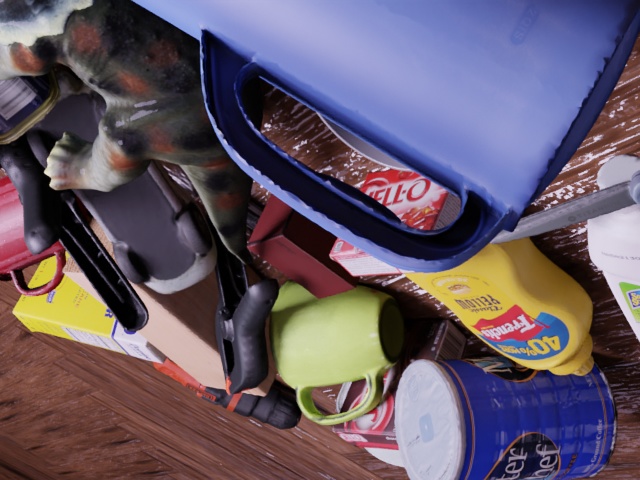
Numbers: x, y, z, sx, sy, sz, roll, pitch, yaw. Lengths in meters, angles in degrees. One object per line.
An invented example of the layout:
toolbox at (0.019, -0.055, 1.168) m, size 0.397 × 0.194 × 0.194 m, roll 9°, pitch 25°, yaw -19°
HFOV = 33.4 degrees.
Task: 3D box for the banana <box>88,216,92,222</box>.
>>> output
banana at (-0.288, -0.033, 1.031) m, size 0.198 × 0.037 × 0.070 m, roll 18°, pitch 136°, yaw 10°

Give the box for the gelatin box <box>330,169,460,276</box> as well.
gelatin box at (0.056, -0.014, 0.713) m, size 0.089 × 0.073 × 0.030 m, roll -5°, pitch 141°, yaw 48°

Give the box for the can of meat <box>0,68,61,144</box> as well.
can of meat at (-0.230, -0.127, 0.731) m, size 0.084 × 0.057 × 0.102 m, roll 49°, pitch -174°, yaw -37°

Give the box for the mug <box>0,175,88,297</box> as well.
mug at (-0.258, -0.008, 0.947) m, size 0.082 × 0.117 × 0.093 m, roll -21°, pitch 169°, yaw 20°

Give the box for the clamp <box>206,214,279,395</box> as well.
clamp at (-0.062, 0.067, 0.884) m, size 0.120 × 0.039 × 0.171 m, roll -124°, pitch 26°, yaw -57°

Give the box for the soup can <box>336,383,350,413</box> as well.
soup can at (0.075, 0.167, 1.052) m, size 0.102 × 0.068 × 0.069 m, roll 33°, pitch 154°, yaw -15°

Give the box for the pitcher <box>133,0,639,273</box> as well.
pitcher at (0.012, -0.106, 0.474) m, size 0.243 × 0.149 × 0.145 m, roll 29°, pitch 125°, yaw 9°

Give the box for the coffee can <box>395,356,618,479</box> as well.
coffee can at (0.143, 0.141, 0.832) m, size 0.140 × 0.103 × 0.103 m, roll -1°, pitch 163°, yaw -22°

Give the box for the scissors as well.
scissors at (0.176, -0.043, 0.553) m, size 0.202 × 0.016 × 0.096 m, roll -7°, pitch 133°, yaw 20°

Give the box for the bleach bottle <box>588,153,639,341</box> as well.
bleach bottle at (0.240, 0.038, 0.664) m, size 0.103 × 0.068 × 0.250 m, roll -2°, pitch 142°, yaw 40°

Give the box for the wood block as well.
wood block at (-0.120, 0.051, 0.975) m, size 0.091 × 0.090 × 0.206 m, roll 1°, pitch 147°, yaw 40°

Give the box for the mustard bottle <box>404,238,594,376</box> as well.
mustard bottle at (0.139, 0.042, 0.766) m, size 0.096 × 0.058 × 0.191 m, roll -14°, pitch 135°, yaw 45°

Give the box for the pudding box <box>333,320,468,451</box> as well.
pudding box at (0.070, 0.125, 0.921) m, size 0.090 × 0.113 × 0.039 m, roll -6°, pitch 139°, yaw 47°

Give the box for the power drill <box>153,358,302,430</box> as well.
power drill at (-0.092, 0.143, 1.165) m, size 0.184 × 0.057 × 0.188 m, roll 25°, pitch 155°, yaw -1°

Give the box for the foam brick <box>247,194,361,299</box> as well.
foam brick at (-0.005, 0.001, 0.823) m, size 0.078 × 0.051 × 0.053 m, roll 37°, pitch 150°, yaw -24°

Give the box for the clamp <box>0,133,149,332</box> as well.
clamp at (-0.206, -0.025, 0.835) m, size 0.210 × 0.036 × 0.164 m, roll 55°, pitch 178°, yaw 37°

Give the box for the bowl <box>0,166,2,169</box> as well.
bowl at (-0.346, -0.095, 0.938) m, size 0.162 × 0.055 × 0.162 m, roll 20°, pitch 155°, yaw 10°

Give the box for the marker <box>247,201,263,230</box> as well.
marker at (-0.031, -0.003, 0.874) m, size 0.121 × 0.020 × 0.020 m, roll 34°, pitch 153°, yaw -19°

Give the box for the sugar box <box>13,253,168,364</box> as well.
sugar box at (-0.215, 0.060, 1.075) m, size 0.176 × 0.093 × 0.048 m, roll 7°, pitch 150°, yaw 31°
